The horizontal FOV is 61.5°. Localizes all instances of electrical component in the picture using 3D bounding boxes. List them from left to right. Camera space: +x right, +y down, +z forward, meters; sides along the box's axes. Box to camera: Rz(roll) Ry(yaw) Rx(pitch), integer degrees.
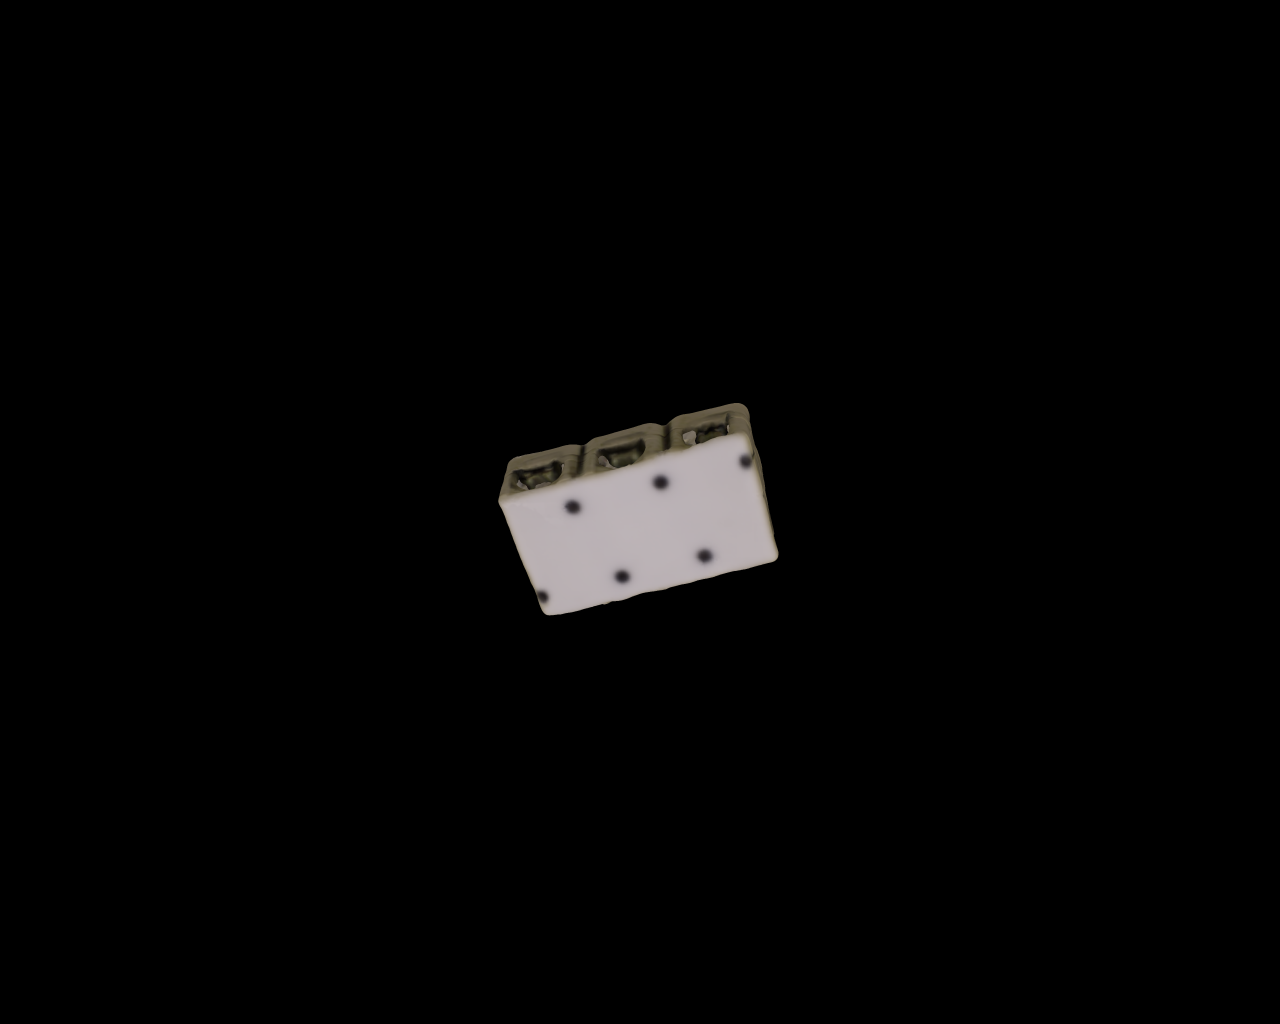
[{"bbox_3d":[0.001,-0.003,0.650,0.150,0.089,0.062,-14,26,7],"label":"electrical component"}]
